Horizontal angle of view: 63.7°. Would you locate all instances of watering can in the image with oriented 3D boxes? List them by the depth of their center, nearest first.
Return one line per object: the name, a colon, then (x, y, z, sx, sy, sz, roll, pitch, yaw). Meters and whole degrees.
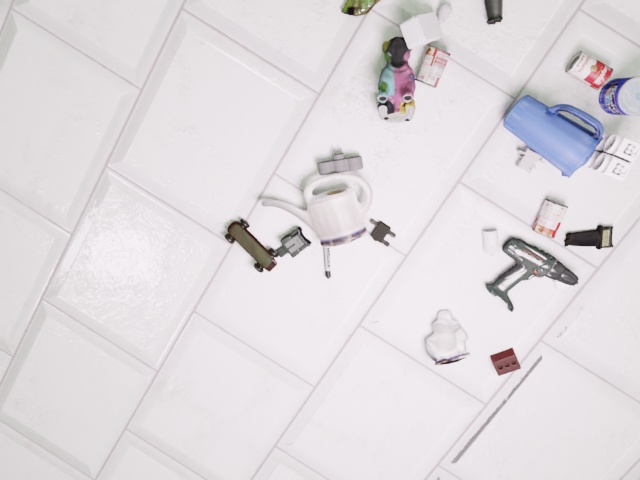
watering can: (0.005, -0.081, 1.600, 0.346, 0.105, 0.222, -15, 102, 16)

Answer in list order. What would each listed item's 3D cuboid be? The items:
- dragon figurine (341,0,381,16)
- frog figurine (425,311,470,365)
dragon figurine: (0.092, -0.755, 1.443, 0.410, 0.124, 0.239, -3, 110, 10)
frog figurine: (0.399, 0.311, 1.644, 0.136, 0.121, 0.162, -22, 63, 21)
